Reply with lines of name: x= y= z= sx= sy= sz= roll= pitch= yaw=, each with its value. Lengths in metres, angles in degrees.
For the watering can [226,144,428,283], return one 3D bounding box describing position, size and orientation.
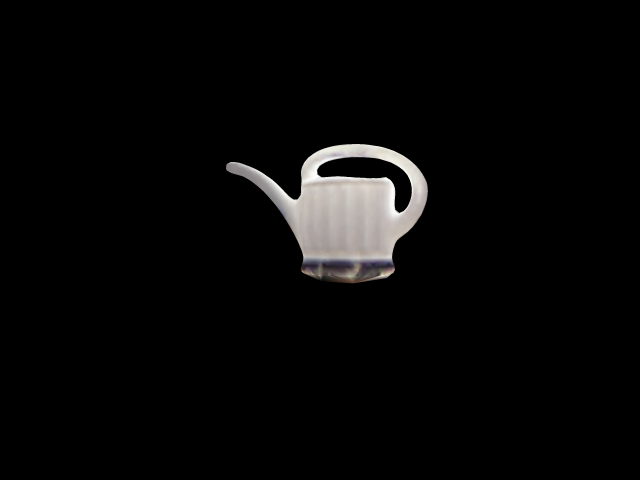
watering can: x=0.003 y=-0.043 z=0.850 sx=0.347 sy=0.225 sz=0.104 roll=0 pitch=-2 yaw=20
